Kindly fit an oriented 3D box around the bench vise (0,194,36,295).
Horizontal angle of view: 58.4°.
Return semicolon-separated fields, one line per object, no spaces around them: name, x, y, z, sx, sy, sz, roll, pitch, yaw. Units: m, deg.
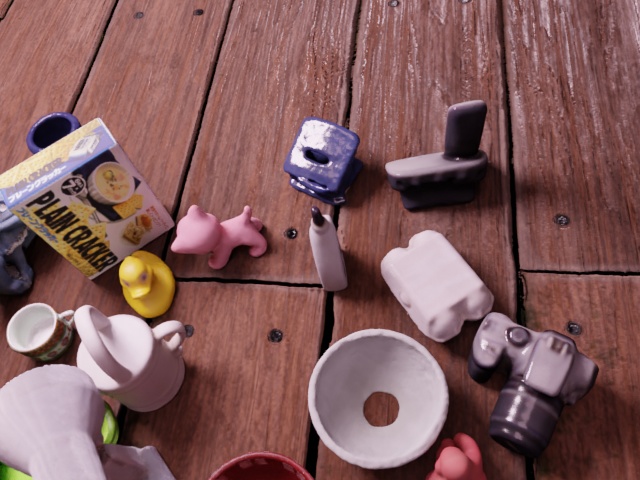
bench vise;-0.490;-0.026;0.844;0.121;0.220;0.207;-16;60;1

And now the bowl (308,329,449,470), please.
bowl;0.072;0.200;0.708;0.167;0.075;0.167;-4;60;7

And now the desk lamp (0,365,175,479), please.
desk lamp;-0.255;0.260;0.648;0.118;0.214;0.202;-41;62;-13

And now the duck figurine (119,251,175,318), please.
duck figurine;-0.262;0.054;0.839;0.077;0.086;0.104;-21;60;-2

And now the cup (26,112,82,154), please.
cup;-0.428;-0.147;0.974;0.092;0.095;0.117;-29;60;-7

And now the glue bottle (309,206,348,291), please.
glue bottle;0.007;0.003;0.772;0.037;0.173;0.078;-10;60;4

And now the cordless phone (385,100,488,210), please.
cordless phone;0.165;-0.131;0.814;0.147;0.185;0.094;-12;60;3

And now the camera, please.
camera;0.239;0.173;0.680;0.142;0.101;0.137;23;67;21

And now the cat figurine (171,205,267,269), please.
cat figurine;-0.152;-0.013;0.840;0.128;0.118;0.067;-21;60;-3

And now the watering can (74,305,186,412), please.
watering can;-0.257;0.151;0.721;0.100;0.194;0.173;34;71;25

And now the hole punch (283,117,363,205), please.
hole punch;0.005;-0.123;0.890;0.108;0.091;0.101;25;68;21

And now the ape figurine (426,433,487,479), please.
ape figurine;0.155;0.259;0.651;0.078;0.092;0.076;-30;60;-8

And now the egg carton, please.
egg carton;0.154;0.060;0.775;0.107;0.069;0.150;-32;61;-9
